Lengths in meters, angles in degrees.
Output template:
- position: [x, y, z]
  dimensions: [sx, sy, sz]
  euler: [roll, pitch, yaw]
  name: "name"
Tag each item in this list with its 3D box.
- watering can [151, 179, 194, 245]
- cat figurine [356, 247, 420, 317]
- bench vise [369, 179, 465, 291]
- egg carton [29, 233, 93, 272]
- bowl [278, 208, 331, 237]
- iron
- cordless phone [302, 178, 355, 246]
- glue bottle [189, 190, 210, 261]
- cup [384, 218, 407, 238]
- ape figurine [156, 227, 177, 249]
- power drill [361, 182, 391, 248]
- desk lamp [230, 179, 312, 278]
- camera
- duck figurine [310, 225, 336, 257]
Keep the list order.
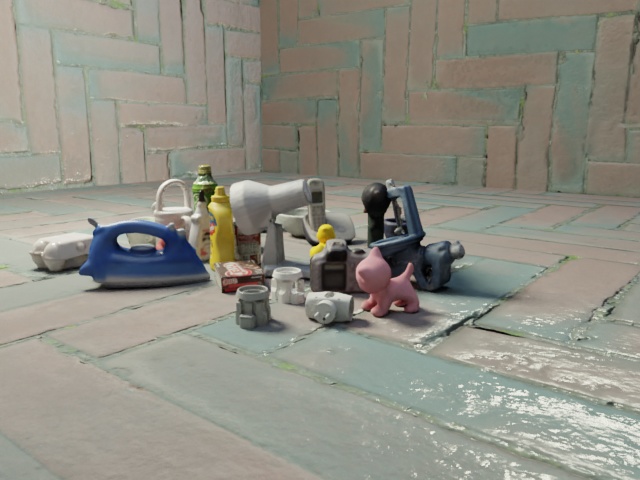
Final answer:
- position: [-0.379, -0.059, 1.469]
  dimensions: [0.172, 0.194, 0.101]
  euler: [6, 13, 26]
  name: "watering can"
- position: [0.115, 0.071, 1.022]
  dimensions: [0.128, 0.118, 0.067]
  euler: [-5, 12, -23]
  name: "cat figurine"
- position: [0.199, -0.015, 1.193]
  dimensions: [0.207, 0.220, 0.122]
  euler: [3, 12, 15]
  name: "bench vise"
- position: [-0.594, 0.026, 1.351]
  dimensions: [0.107, 0.069, 0.151]
  euler: [7, 13, 31]
  name: "egg carton"
- position: [-0.045, -0.049, 1.732]
  dimensions: [0.167, 0.075, 0.167]
  euler: [0, 11, 0]
  name: "bowl"
- position: [-0.364, 0.020, 1.206]
  dimensions: [0.258, 0.141, 0.118]
  euler: [-1, 11, -8]
  name: "iron"
- position: [0.024, -0.081, 1.609]
  dimensions: [0.148, 0.185, 0.094]
  euler: [-5, 13, -26]
  name: "cordless phone"
- position: [-0.290, -0.036, 1.407]
  dimensions: [0.037, 0.173, 0.078]
  euler: [6, 13, 28]
  name: "glue bottle"
- position: [0.193, -0.007, 1.473]
  dimensions: [0.117, 0.095, 0.092]
  euler: [9, 14, 36]
  name: "cup"
- position: [-0.361, 0.009, 1.385]
  dimensions: [0.078, 0.092, 0.076]
  euler: [-4, 12, -18]
  name: "ape figurine"
- position: [0.128, -0.030, 1.300]
  dimensions: [0.075, 0.208, 0.229]
  euler: [1, 11, 3]
  name: "power drill"
- position: [-0.095, -0.030, 1.278]
  dimensions: [0.203, 0.213, 0.118]
  euler: [2, 12, 10]
  name: "desk lamp"
- position: [0.050, 0.045, 1.193]
  dimensions: [0.143, 0.101, 0.137]
  euler: [0, 11, -1]
  name: "camera"
- position: [0.013, 0.005, 1.432]
  dimensions: [0.077, 0.086, 0.105]
  euler: [3, 12, 15]
  name: "duck figurine"
